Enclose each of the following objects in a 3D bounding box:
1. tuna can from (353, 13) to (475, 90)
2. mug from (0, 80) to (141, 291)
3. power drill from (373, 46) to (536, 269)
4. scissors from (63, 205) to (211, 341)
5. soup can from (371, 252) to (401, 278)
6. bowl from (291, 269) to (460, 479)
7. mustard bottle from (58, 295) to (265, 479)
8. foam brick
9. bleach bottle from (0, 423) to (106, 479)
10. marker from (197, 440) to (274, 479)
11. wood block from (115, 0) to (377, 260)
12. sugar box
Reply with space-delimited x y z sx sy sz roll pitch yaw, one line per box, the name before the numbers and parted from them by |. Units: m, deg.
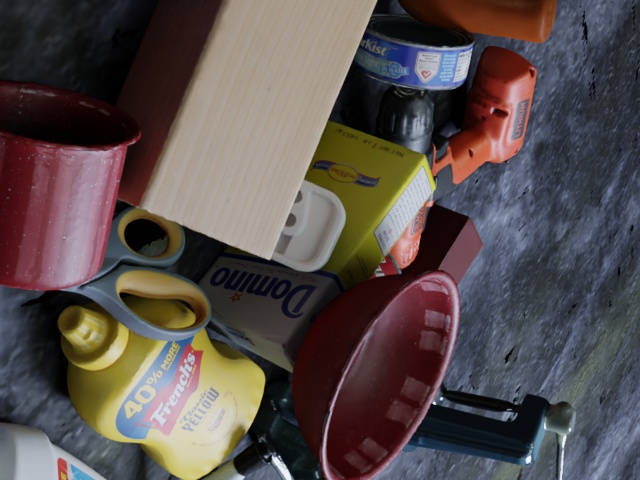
tuna can | 0.068 -0.138 0.779 0.085 0.086 0.034 -22 129 -48
mug | -0.144 -0.031 0.552 0.117 0.093 0.081 -82 -173 -69
power drill | 0.103 -0.085 0.875 0.187 0.057 0.184 -39 150 -33
scissors | -0.146 0.003 0.612 0.201 0.016 0.096 24 49 -36
soup can | 0.007 0.046 0.825 0.102 0.069 0.068 -34 136 -39
bowl | 0.030 0.084 0.719 0.161 0.055 0.162 -37 141 -38
mustard bottle | -0.109 0.087 0.691 0.096 0.058 0.191 -53 145 -9
foam brick | 0.101 0.014 0.955 0.078 0.051 0.053 -56 145 -17
bleach bottle | -0.158 0.189 0.657 0.250 0.068 0.102 59 23 -50
marker | -0.081 0.177 0.763 0.121 0.020 0.020 -35 154 20
wood block | -0.044 -0.105 0.607 0.090 0.090 0.206 23 89 -33
sugar box | -0.005 0.001 0.755 0.176 0.093 0.048 -52 144 -22
